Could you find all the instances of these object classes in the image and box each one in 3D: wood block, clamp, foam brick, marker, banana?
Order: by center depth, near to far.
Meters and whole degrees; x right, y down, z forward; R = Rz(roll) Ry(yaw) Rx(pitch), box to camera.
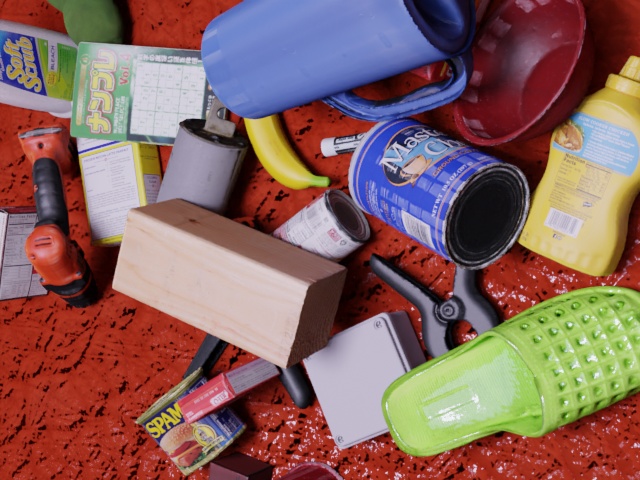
[{"bbox_3d":[0.119,0.066,1.045,0.120,0.039,0.171,-17,81,29],"label":"clamp"},{"bbox_3d":[-0.090,0.038,1.055,0.206,0.090,0.090,22,109,22],"label":"wood block"},{"bbox_3d":[0.057,-0.102,1.086,0.121,0.020,0.020,-7,88,30],"label":"marker"},{"bbox_3d":[-0.049,-0.131,1.139,0.070,0.037,0.198,-27,78,18],"label":"banana"},{"bbox_3d":[-0.091,0.281,1.168,0.053,0.051,0.078,15,99,28],"label":"foam brick"},{"bbox_3d":[-0.091,0.081,1.169,0.165,0.036,0.210,-5,93,30],"label":"clamp"}]

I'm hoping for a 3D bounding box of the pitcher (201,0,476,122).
[{"bbox_3d":[0.015,-0.185,0.975,0.243,0.144,0.149,-17,73,38],"label":"pitcher"}]

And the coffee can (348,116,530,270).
[{"bbox_3d":[0.108,-0.046,0.987,0.140,0.102,0.103,34,109,47],"label":"coffee can"}]

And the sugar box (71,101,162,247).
[{"bbox_3d":[-0.232,-0.085,1.241,0.093,0.048,0.176,-10,83,30],"label":"sugar box"}]

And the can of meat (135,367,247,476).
[{"bbox_3d":[-0.141,0.201,1.174,0.084,0.057,0.102,50,128,-2],"label":"can of meat"}]

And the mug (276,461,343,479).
[{"bbox_3d":[-0.033,0.290,1.117,0.117,0.081,0.093,-30,78,28],"label":"mug"}]

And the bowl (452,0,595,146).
[{"bbox_3d":[0.193,-0.150,0.961,0.162,0.055,0.162,-38,40,40],"label":"bowl"}]

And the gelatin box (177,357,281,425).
[{"bbox_3d":[-0.094,0.154,1.109,0.073,0.089,0.030,-34,82,31],"label":"gelatin box"}]

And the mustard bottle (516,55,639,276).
[{"bbox_3d":[0.250,-0.071,0.953,0.096,0.058,0.192,28,105,34],"label":"mustard bottle"}]

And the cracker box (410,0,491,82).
[{"bbox_3d":[0.064,-0.266,1.046,0.214,0.072,0.164,29,106,27],"label":"cracker box"}]

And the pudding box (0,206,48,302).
[{"bbox_3d":[-0.366,0.015,1.295,0.039,0.089,0.113,12,98,28],"label":"pudding box"}]

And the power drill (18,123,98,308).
[{"bbox_3d":[-0.300,-0.026,1.237,0.057,0.184,0.187,-11,69,-4],"label":"power drill"}]

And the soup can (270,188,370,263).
[{"bbox_3d":[-0.007,0.001,1.099,0.102,0.068,0.068,-37,74,25],"label":"soup can"}]

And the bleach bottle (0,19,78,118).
[{"bbox_3d":[-0.363,-0.196,1.193,0.068,0.250,0.102,7,95,29],"label":"bleach bottle"}]
